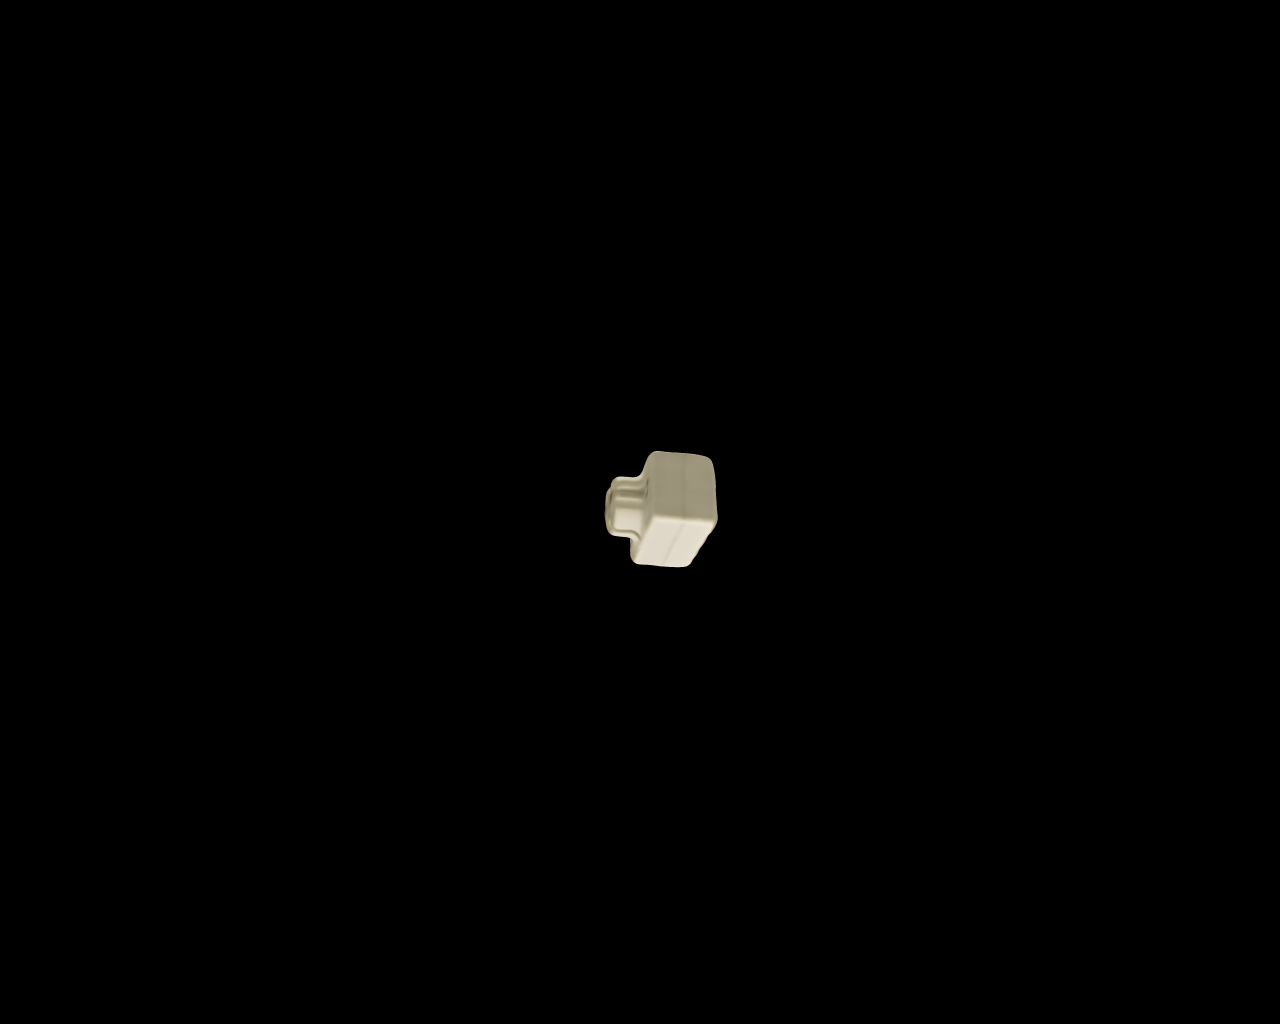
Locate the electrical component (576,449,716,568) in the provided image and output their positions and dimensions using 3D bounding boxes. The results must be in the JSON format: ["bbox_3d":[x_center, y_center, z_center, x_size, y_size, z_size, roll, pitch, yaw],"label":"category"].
[{"bbox_3d":[0.001,-0.003,0.650,0.077,0.047,0.065,5,-28,-10],"label":"electrical component"}]
